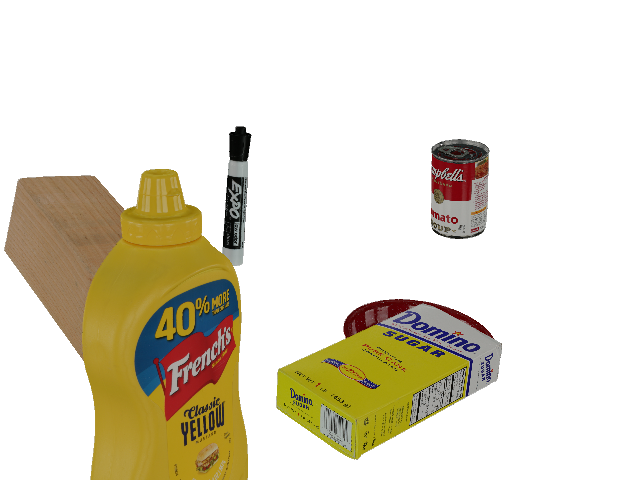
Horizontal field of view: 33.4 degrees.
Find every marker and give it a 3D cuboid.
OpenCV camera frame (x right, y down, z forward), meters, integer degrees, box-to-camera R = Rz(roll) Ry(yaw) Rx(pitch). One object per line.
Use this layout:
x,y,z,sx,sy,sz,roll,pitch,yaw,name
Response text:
-0.073,-0.038,0.921,0.020,0.121,0.020,4,15,-1,marker

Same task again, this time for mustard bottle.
-0.080,0.058,0.557,0.058,0.192,0.096,11,19,36,mustard bottle

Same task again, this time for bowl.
0.101,0.122,1.123,0.162,0.055,0.162,5,24,-3,bowl

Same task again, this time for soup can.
0.166,-0.062,1.274,0.068,0.102,0.068,-2,27,1,soup can

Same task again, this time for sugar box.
0.059,0.110,0.882,0.175,0.048,0.093,-23,37,-38,sugar box

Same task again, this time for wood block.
-0.221,0.027,1.044,0.090,0.091,0.206,-5,36,-41,wood block
